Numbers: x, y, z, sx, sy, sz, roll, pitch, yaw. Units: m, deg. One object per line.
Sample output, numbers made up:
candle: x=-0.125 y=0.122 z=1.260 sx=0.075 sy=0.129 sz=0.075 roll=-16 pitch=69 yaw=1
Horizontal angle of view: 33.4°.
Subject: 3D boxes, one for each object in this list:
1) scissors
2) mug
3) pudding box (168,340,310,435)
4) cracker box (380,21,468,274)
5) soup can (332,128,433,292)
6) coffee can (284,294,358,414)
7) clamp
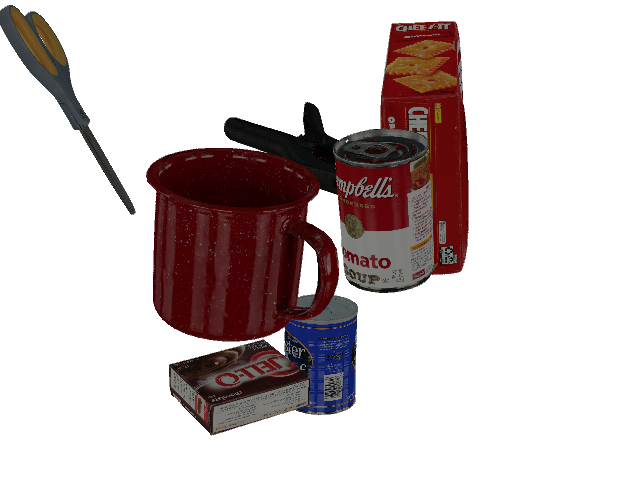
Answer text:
scissors: x=-0.215 y=-0.121 z=0.939 sx=0.016 sy=0.201 sz=0.096 roll=-27 pitch=26 yaw=10
mug: x=-0.040 y=0.006 z=0.582 sx=0.117 sy=0.081 sz=0.093 roll=19 pitch=27 yaw=28
pudding box: x=-0.079 y=0.142 z=1.045 sx=0.113 sy=0.039 sz=0.090 roll=-14 pitch=26 yaw=-30
cracker box: x=0.096 y=-0.090 z=0.960 sx=0.072 sy=0.164 sz=0.213 roll=-1 pitch=27 yaw=8
soup can: x=0.046 y=-0.022 z=0.773 sx=0.068 sy=0.102 sz=0.068 roll=-4 pitch=26 yaw=2
coffee can: x=0.000 y=0.157 z=1.489 sx=0.103 sy=0.140 sz=0.103 roll=1 pitch=17 yaw=0
clamp: x=-0.023 y=-0.097 z=1.134 sx=0.120 sy=0.039 sz=0.172 roll=-15 pitch=38 yaw=-23
